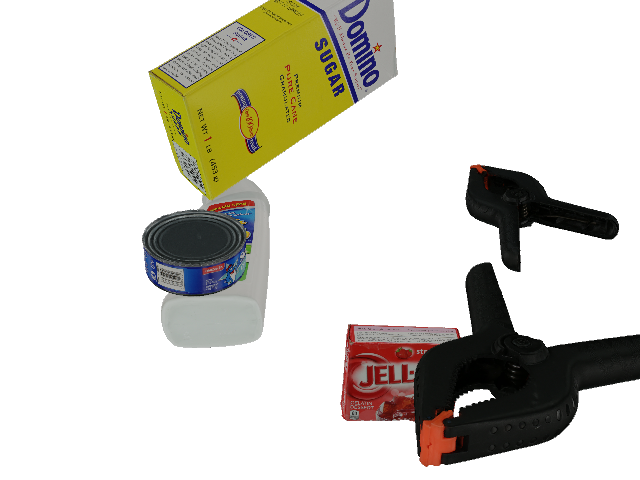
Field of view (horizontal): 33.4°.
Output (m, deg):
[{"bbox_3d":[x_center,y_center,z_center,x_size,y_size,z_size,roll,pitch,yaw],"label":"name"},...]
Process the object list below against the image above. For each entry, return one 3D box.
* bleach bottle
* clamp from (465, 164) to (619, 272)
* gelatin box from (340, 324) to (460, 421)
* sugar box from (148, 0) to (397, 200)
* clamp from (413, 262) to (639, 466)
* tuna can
[{"bbox_3d":[-0.105,0.006,1.127,0.102,0.068,0.251,-3,37,1],"label":"bleach bottle"},{"bbox_3d":[0.205,-0.031,1.037,0.120,0.039,0.171,-8,34,-13],"label":"clamp"},{"bbox_3d":[0.062,0.105,0.833,0.089,0.073,0.030,2,26,-3],"label":"gelatin box"},{"bbox_3d":[-0.025,-0.112,0.719,0.176,0.093,0.048,-35,52,-21],"label":"sugar box"},{"bbox_3d":[0.113,0.071,0.643,0.165,0.036,0.209,22,32,39],"label":"clamp"},{"bbox_3d":[-0.104,0.010,0.887,0.086,0.034,0.086,1,32,-1],"label":"tuna can"}]
